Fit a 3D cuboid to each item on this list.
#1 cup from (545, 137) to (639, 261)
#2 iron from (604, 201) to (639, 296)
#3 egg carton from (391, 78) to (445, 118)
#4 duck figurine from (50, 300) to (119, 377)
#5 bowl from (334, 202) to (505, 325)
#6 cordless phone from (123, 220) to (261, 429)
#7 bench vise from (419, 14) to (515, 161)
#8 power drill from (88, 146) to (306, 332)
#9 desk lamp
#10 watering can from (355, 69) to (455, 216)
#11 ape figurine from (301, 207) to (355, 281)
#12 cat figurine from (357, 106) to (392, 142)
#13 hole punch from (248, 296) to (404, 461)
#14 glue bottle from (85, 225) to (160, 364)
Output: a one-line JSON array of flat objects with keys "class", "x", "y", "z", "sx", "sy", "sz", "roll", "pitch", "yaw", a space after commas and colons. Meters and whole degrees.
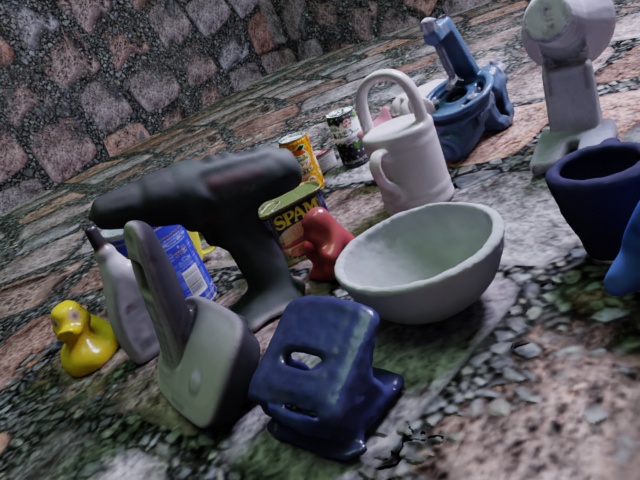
[{"class": "cup", "x": 0.268, "y": -0.037, "z": 0.532, "sx": 0.091, "sy": 0.095, "sz": 0.118, "roll": -5, "pitch": 28, "yaw": 36}, {"class": "iron", "x": 0.332, "y": -0.046, "z": 0.430, "sx": 0.259, "sy": 0.142, "sz": 0.118, "roll": -30, "pitch": 23, "yaw": -19}, {"class": "egg carton", "x": 0.219, "y": -0.273, "z": 1.153, "sx": 0.150, "sy": 0.069, "sz": 0.107, "roll": -25, "pitch": 22, "yaw": -6}, {"class": "duck figurine", "x": -0.312, "y": 0.116, "z": 0.741, "sx": 0.077, "sy": 0.086, "sz": 0.104, "roll": -24, "pitch": 22, "yaw": -3}, {"class": "bowl", "x": 0.103, "y": 0.032, "z": 0.557, "sx": 0.167, "sy": 0.075, "sz": 0.167, "roll": -19, "pitch": 22, "yaw": 8}, {"class": "cordless phone", "x": -0.129, "y": 0.072, "z": 0.535, "sx": 0.094, "sy": 0.185, "sz": 0.147, "roll": -36, "pitch": 26, "yaw": -29}, {"class": "bench vise", "x": 0.223, "y": -0.261, "z": 0.922, "sx": 0.121, "sy": 0.220, "sz": 0.208, "roll": -8, "pitch": 26, "yaw": 32}, {"class": "power drill", "x": -0.109, "y": 0.000, "z": 0.651, "sx": 0.230, "sy": 0.209, "sz": 0.075, "roll": -31, "pitch": 24, "yaw": -20}, {"class": "desk lamp", "x": 0.325, "y": -0.225, "z": 0.752, "sx": 0.117, "sy": 0.214, "sz": 0.203, "roll": -7, "pitch": 27, "yaw": 33}, {"class": "watering can", "x": 0.110, "y": -0.140, "z": 0.785, "sx": 0.100, "sy": 0.194, "sz": 0.173, "roll": -15, "pitch": 23, "yaw": 18}, {"class": "ape figurine", "x": 0.006, "y": 0.002, "z": 0.692, "sx": 0.076, "sy": 0.092, "sz": 0.077, "roll": -21, "pitch": 22, "yaw": 3}, {"class": "cat figurine", "x": 0.119, "y": -0.152, "z": 0.906, "sx": 0.067, "sy": 0.118, "sz": 0.127, "roll": -32, "pitch": 24, "yaw": -21}, {"class": "hole punch", "x": 0.000, "y": 0.107, "z": 0.461, "sx": 0.108, "sy": 0.091, "sz": 0.101, "roll": 0, "pitch": 31, "yaw": 44}, {"class": "glue bottle", "x": -0.227, "y": 0.058, "z": 0.677, "sx": 0.078, "sy": 0.173, "sz": 0.037, "roll": -35, "pitch": 25, "yaw": -28}]
